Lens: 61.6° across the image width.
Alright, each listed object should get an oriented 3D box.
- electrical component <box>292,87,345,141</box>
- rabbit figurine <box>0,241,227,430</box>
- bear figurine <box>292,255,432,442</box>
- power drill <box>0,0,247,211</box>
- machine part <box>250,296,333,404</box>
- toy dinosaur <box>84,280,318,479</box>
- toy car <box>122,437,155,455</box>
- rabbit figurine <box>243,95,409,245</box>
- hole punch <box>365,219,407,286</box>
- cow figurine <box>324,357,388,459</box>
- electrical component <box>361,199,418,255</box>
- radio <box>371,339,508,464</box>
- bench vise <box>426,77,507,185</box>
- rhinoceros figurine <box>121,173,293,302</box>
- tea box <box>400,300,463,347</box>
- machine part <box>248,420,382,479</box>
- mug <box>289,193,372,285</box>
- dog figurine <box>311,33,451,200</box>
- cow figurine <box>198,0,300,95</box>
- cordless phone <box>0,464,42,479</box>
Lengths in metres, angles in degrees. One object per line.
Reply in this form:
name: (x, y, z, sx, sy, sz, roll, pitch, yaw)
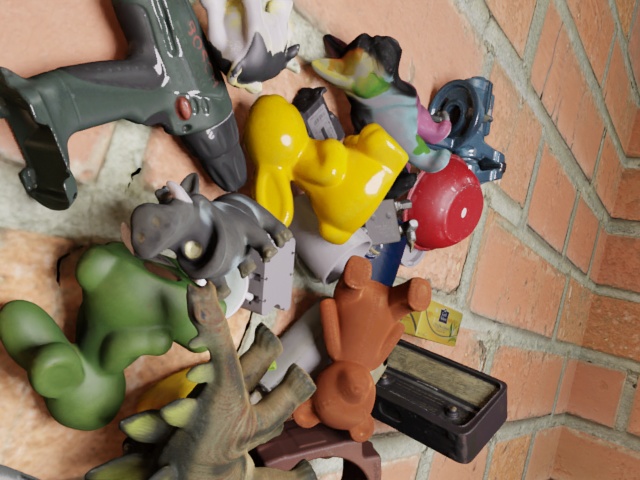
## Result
electrical component: (-0.009, -0.126, 0.687, 0.075, 0.048, 0.119, -48, 132, -31)
rabbit figurine: (-0.187, 0.096, 0.472, 0.170, 0.121, 0.159, -61, 148, 2)
bear figurine: (0.046, 0.137, 0.653, 0.120, 0.132, 0.196, 22, 63, -8)
power drill: (-0.161, -0.105, 0.476, 0.207, 0.086, 0.231, -37, 129, -35)
machine part: (-0.024, 0.155, 0.720, 0.243, 0.079, 0.079, -44, 131, -37)
toy dinosaur: (-0.107, 0.237, 0.522, 0.198, 0.105, 0.470, -19, 127, -28)
toy car: (-0.164, 0.277, 0.599, 0.089, 0.053, 0.202, -15, 113, -45)
rabbit figurine: (-0.016, -0.083, 0.603, 0.173, 0.122, 0.162, 36, 95, -17)
hole punch: (0.060, 0.008, 0.781, 0.115, 0.092, 0.142, 23, 85, -48)
cow figurine: (0.041, 0.238, 0.824, 0.127, 0.086, 0.195, 50, 60, -38)
electrical component: (0.087, -0.018, 0.731, 0.102, 0.045, 0.078, -2, 88, -22)
radio: (0.172, 0.252, 0.873, 0.131, 0.230, 0.073, -34, 124, -36)
bench vise: (0.207, -0.172, 0.899, 0.240, 0.129, 0.223, 5, 106, -32)
rhinoceros figurine: (-0.095, -0.010, 0.478, 0.112, 0.073, 0.190, 53, 14, 4)
tea box: (0.172, 0.136, 0.946, 0.169, 0.098, 0.068, 26, 79, -50)
machine part: (-0.026, 0.340, 0.707, 0.201, 0.087, 0.201, -4, 102, -25)
mug: (-0.001, -0.002, 0.690, 0.081, 0.107, 0.109, -27, 160, -37)
dog figurine: (0.066, -0.171, 0.729, 0.219, 0.191, 0.108, 38, 47, -18)
cow figurine: (-0.059, -0.196, 0.546, 0.167, 0.068, 0.098, -37, 121, -73)
cordless phone: (-0.222, 0.265, 0.415, 0.089, 0.184, 0.146, -53, 136, -21)
